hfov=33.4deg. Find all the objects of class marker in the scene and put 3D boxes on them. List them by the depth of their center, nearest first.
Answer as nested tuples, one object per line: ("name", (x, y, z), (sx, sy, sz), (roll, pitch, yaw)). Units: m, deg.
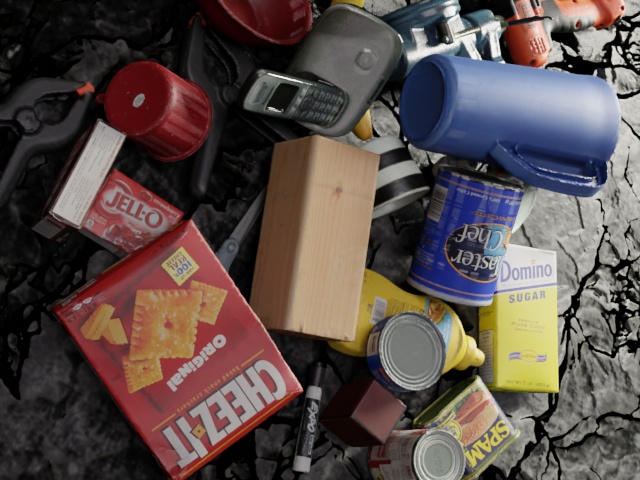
("marker", (-0.011, 0.193, 1.172), (0.020, 0.020, 0.121), (16, 74, -22))

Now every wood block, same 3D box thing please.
("wood block", (-0.007, 0.001, 1.154), (0.090, 0.090, 0.206), (14, 80, -32))

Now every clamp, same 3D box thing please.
("clamp", (-0.310, -0.121, 1.084), (0.120, 0.039, 0.171), (52, 60, -14))
("clamp", (-0.094, -0.154, 1.192), (0.164, 0.036, 0.210), (-11, 83, -34))

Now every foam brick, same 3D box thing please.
("foam brick", (0.047, 0.191, 1.168), (0.053, 0.078, 0.051), (42, 63, -13))

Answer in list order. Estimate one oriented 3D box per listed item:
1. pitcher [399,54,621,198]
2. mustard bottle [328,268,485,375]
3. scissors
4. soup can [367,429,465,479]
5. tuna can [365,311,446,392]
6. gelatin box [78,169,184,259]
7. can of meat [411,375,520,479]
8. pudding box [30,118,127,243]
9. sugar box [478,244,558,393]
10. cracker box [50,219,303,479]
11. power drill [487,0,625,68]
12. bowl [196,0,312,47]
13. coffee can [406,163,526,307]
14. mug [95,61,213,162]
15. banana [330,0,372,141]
("pitcher", (0.220, -0.135, 1.229), (0.242, 0.149, 0.145), (5, 96, -29))
("mustard bottle", (0.106, 0.107, 1.222), (0.191, 0.058, 0.096), (22, 67, -19))
("scissors", (-0.118, 0.009, 1.161), (0.096, 0.016, 0.201), (23, 71, -20))
("soup can", (0.105, 0.242, 1.170), (0.068, 0.102, 0.068), (5, 77, -24))
("tuna can", (0.093, 0.122, 1.157), (0.086, 0.034, 0.086), (7, 75, -26))
("gelatin box", (-0.200, -0.020, 1.120), (0.089, 0.030, 0.073), (34, 68, -16))
("can of meat", (0.167, 0.218, 1.231), (0.102, 0.058, 0.084), (-36, 93, -27))
("pudding box", (-0.243, -0.058, 1.073), (0.039, 0.090, 0.113), (27, 70, -19))
("sugar box", (0.241, 0.096, 1.296), (0.093, 0.048, 0.176), (7, 78, -24))
("cracker box", (-0.143, 0.111, 1.077), (0.164, 0.072, 0.213), (-35, 99, -15))
("power drill", (0.300, -0.328, 1.403), (0.187, 0.057, 0.184), (-21, 92, -24))
("bowl", (-0.087, -0.273, 1.191), (0.161, 0.055, 0.162), (27, 46, -32))
("coffee can", (0.166, -0.006, 1.220), (0.102, 0.103, 0.140), (10, 102, -23))
("mug", (-0.181, -0.138, 1.110), (0.117, 0.081, 0.093), (11, 84, 22))
("banana", (0.035, -0.216, 1.246), (0.037, 0.070, 0.198), (-5, 100, -33))
